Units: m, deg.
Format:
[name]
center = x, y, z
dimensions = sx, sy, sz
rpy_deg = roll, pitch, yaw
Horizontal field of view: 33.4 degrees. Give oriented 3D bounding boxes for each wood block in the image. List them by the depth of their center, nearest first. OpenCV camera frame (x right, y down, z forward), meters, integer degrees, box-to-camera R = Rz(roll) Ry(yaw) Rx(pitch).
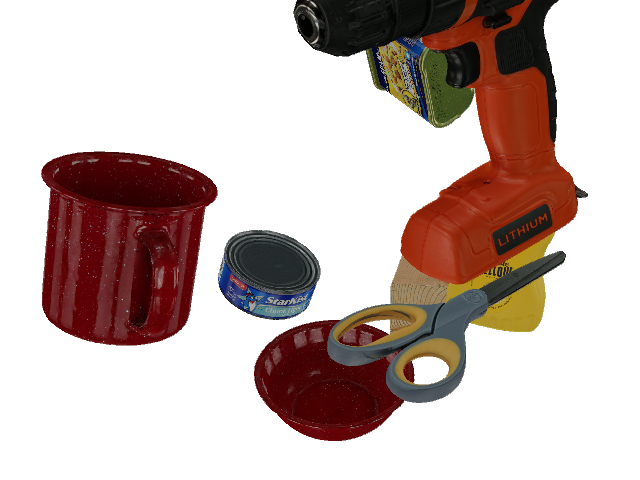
[wood block]
center = 0.166, 0.068, 1.630
dimensions = 0.091, 0.090, 0.206
rpy_deg = 4, 22, 11

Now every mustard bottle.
[mustard bottle]
center = 0.182, -0.010, 1.052
dimensions = 0.096, 0.192, 0.058
rpy_deg = 12, 20, 21

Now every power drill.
[power drill]
center = 0.073, -0.074, 0.545
dimensions = 0.184, 0.188, 0.057
rpy_deg = -26, 37, -27

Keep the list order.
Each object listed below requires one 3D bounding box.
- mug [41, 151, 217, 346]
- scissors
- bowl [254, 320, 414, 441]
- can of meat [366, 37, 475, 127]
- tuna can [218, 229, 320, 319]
[mug]
center = -0.101, 0.009, 0.570
dimensions = 0.093, 0.081, 0.117
rpy_deg = -2, 24, -31
[scissors]
center = 0.103, 0.054, 0.695
dimensions = 0.201, 0.016, 0.096
rpy_deg = -13, 37, -21
[bowl]
center = 0.015, 0.152, 1.086
dimensions = 0.162, 0.055, 0.162
rpy_deg = -1, 35, 1
[can of meat]
center = 0.088, -0.159, 0.940
dimensions = 0.057, 0.102, 0.084
rpy_deg = -35, 51, -14
[tuna can]
center = -0.045, 0.030, 0.927
dimensions = 0.086, 0.034, 0.086
rpy_deg = 13, 34, -9
